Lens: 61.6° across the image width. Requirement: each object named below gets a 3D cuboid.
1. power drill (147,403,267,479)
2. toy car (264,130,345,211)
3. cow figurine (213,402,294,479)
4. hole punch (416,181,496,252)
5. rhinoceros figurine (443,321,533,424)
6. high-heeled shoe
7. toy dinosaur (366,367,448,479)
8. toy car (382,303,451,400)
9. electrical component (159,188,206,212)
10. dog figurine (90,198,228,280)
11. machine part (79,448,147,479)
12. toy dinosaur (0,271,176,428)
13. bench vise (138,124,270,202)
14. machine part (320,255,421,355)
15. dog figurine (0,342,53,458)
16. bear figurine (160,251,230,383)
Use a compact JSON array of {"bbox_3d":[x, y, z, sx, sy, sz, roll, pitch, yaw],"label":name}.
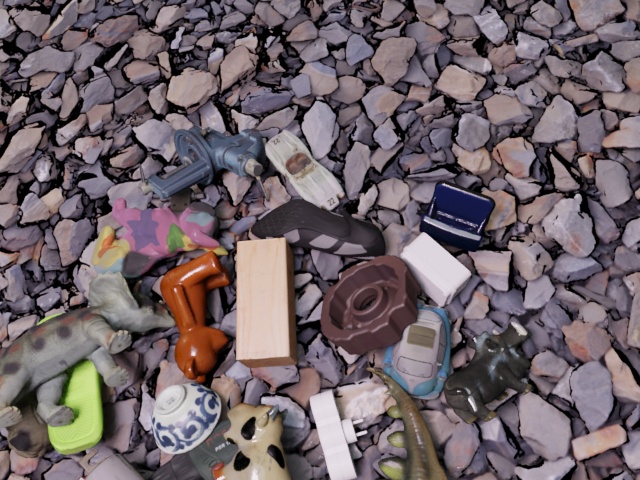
[{"bbox_3d":[-0.132,0.389,0.844,0.232,0.085,0.207,-38,61,-11],"label":"power drill"},{"bbox_3d":[-0.033,-0.133,1.049,0.073,0.056,0.202,-37,68,-8],"label":"toy car"},{"bbox_3d":[-0.083,0.326,0.780,0.127,0.085,0.195,-31,61,-3],"label":"cow figurine"},{"bbox_3d":[0.232,-0.024,0.935,0.142,0.115,0.092,19,59,13],"label":"hole punch"},{"bbox_3d":[0.270,0.205,0.851,0.190,0.073,0.112,-33,79,-26],"label":"rhinoceros figurine"},{"bbox_3d":[-0.002,-0.003,1.005,0.249,0.145,0.086,-6,49,36],"label":"high-heeled shoe"},{"bbox_3d":[0.164,0.413,0.776,0.199,0.105,0.471,-9,65,6],"label":"toy dinosaur"},{"bbox_3d":[0.165,0.173,0.875,0.109,0.102,0.161,13,72,11],"label":"toy car"},{"bbox_3d":[-0.276,-0.072,1.075,0.094,0.021,0.063,-5,68,4],"label":"electrical component"},{"bbox_3d":[-0.287,0.009,0.999,0.219,0.108,0.191,15,74,8],"label":"dog figurine"},{"bbox_3d":[-0.273,0.403,0.798,0.243,0.079,0.079,36,76,18],"label":"machine part"},{"bbox_3d":[-0.428,0.186,0.874,0.405,0.131,0.192,-28,43,-22],"label":"toy dinosaur"},{"bbox_3d":[-0.228,-0.140,1.031,0.240,0.128,0.224,-36,58,-29],"label":"bench vise"},{"bbox_3d":[0.083,0.108,0.891,0.179,0.056,0.179,-27,33,19],"label":"machine part"},{"bbox_3d":[-0.533,0.272,0.892,0.191,0.172,0.121,38,88,27],"label":"dog figurine"},{"bbox_3d":[-0.202,0.137,0.929,0.132,0.120,0.196,-23,69,-6],"label":"bear figurine"}]
